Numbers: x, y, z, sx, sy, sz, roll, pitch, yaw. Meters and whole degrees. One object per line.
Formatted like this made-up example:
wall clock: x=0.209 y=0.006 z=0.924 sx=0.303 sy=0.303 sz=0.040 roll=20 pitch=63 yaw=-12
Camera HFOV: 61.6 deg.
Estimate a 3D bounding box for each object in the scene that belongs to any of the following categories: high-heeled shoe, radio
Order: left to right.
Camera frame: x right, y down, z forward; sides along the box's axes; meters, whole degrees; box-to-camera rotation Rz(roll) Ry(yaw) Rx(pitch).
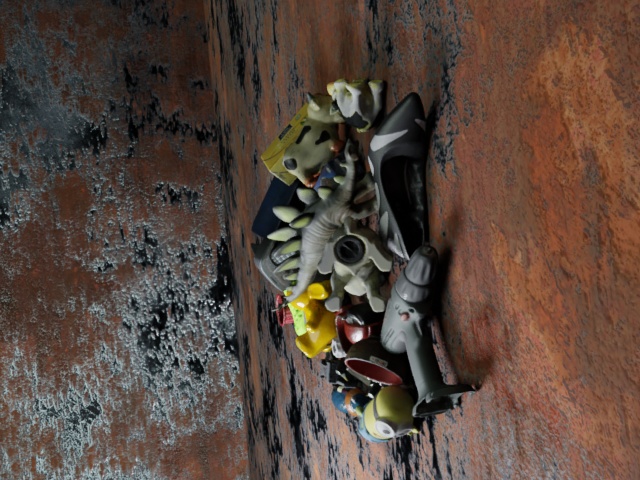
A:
radio: x=-0.074 y=-0.098 z=1.311 sx=0.131 sy=0.073 sz=0.229 roll=33 pitch=101 yaw=55
high-heeled shoe: x=0.135 y=-0.085 z=0.818 sx=0.248 sy=0.086 sz=0.145 roll=97 pitch=156 yaw=-47

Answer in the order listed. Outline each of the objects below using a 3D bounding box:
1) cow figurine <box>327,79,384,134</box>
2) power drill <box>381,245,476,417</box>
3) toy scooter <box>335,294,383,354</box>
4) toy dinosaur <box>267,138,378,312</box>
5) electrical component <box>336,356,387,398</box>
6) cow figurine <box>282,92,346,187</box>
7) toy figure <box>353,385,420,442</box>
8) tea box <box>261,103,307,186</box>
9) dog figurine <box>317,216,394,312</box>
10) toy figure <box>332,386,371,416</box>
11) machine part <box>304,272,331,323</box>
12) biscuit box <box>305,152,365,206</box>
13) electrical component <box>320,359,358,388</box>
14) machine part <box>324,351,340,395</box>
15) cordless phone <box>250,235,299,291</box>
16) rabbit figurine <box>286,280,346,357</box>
cow figurine: x=0.063 y=-0.255 z=1.014 sx=0.167 sy=0.068 sz=0.098 roll=-135 pitch=36 yaw=-65
power drill: x=0.156 y=0.149 z=0.815 sx=0.231 sy=0.086 sz=0.207 roll=106 pitch=149 yaw=-52
toy scooter: x=0.077 y=0.187 z=1.083 sx=0.184 sy=0.075 sz=0.135 roll=-167 pitch=67 yaw=-71
toy dinosaur: x=-0.002 y=-0.003 z=1.074 sx=0.105 sy=0.198 sz=0.470 roll=-108 pitch=23 yaw=-43
electrical component: x=0.083 y=0.271 z=1.068 sx=0.102 sy=0.045 sz=0.078 roll=34 pitch=162 yaw=11
cow figurine: x=-0.007 y=-0.219 z=1.121 sx=0.195 sy=0.127 sz=0.085 roll=-51 pitch=1 yaw=13
toy figure: x=0.116 y=0.325 z=0.993 sx=0.180 sy=0.082 sz=0.089 roll=115 pitch=142 yaw=-63
tea box: x=-0.050 y=-0.219 z=1.224 sx=0.169 sy=0.068 sz=0.098 roll=-49 pitch=34 yaw=10
dog figurine: x=0.068 y=0.024 z=0.947 sx=0.190 sy=0.121 sz=0.172 roll=-63 pitch=-18 yaw=-70
toy figure: x=0.072 y=0.350 z=1.173 sx=0.058 sy=0.064 sz=0.154 roll=-61 pitch=14 yaw=-19
machine part: x=-0.008 y=0.121 z=1.325 sx=0.079 sy=0.079 sz=0.243 roll=-176 pitch=80 yaw=-72
biscuit box: x=0.027 y=-0.107 z=1.143 sx=0.063 sy=0.059 sz=0.202 roll=50 pitch=156 yaw=8
electrical component: x=0.048 y=0.295 z=1.195 sx=0.119 sy=0.075 sz=0.047 roll=153 pitch=122 yaw=-76
machine part: x=0.035 y=0.305 z=1.304 sx=0.084 sy=0.039 sz=0.139 roll=114 pitch=151 yaw=-42
cordless phone: x=-0.052 y=0.025 z=1.236 sx=0.146 sy=0.184 sz=0.089 roll=55 pitch=-172 yaw=-50
rabbit figurine: x=-0.011 y=0.157 z=1.224 sx=0.173 sy=0.122 sz=0.162 roll=50 pitch=123 yaw=27
